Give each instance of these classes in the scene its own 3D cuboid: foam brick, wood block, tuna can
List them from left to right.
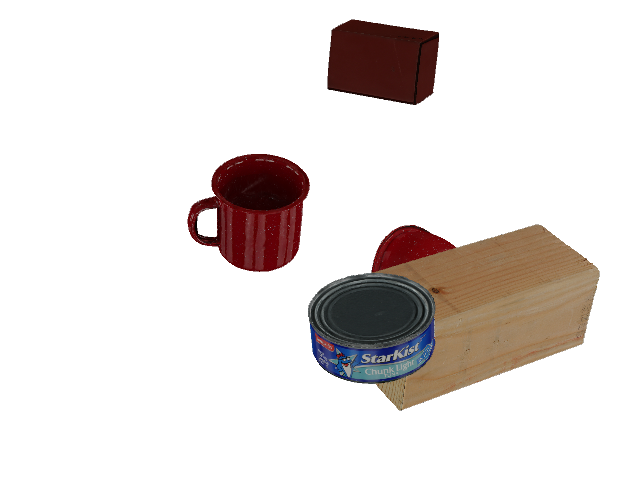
[{"bbox_3d":[0.035,0.059,0.722,0.086,0.034,0.086,-4,31,2],"label":"tuna can"},{"bbox_3d":[0.051,-0.145,0.866,0.078,0.051,0.052,13,24,20],"label":"foam brick"},{"bbox_3d":[0.138,0.064,0.963,0.205,0.090,0.091,-15,37,-26],"label":"wood block"}]

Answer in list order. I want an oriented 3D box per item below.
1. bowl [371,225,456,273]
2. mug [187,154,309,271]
[{"bbox_3d":[0.129,0.059,1.204,0.055,0.162,0.161,-11,-8,43],"label":"bowl"},{"bbox_3d":[-0.070,-0.022,1.027,0.117,0.081,0.093,-11,43,-18],"label":"mug"}]
